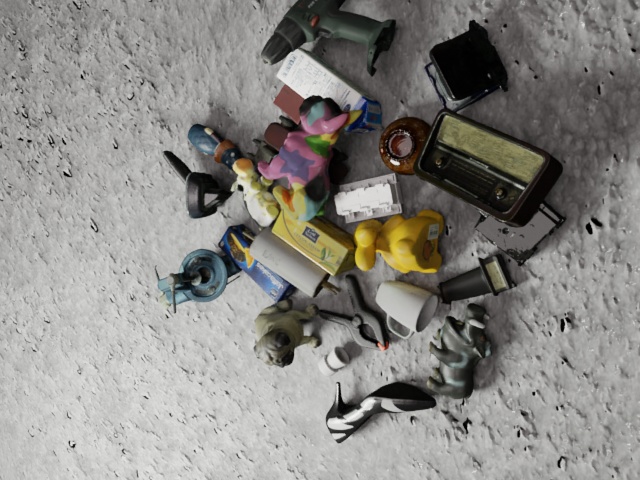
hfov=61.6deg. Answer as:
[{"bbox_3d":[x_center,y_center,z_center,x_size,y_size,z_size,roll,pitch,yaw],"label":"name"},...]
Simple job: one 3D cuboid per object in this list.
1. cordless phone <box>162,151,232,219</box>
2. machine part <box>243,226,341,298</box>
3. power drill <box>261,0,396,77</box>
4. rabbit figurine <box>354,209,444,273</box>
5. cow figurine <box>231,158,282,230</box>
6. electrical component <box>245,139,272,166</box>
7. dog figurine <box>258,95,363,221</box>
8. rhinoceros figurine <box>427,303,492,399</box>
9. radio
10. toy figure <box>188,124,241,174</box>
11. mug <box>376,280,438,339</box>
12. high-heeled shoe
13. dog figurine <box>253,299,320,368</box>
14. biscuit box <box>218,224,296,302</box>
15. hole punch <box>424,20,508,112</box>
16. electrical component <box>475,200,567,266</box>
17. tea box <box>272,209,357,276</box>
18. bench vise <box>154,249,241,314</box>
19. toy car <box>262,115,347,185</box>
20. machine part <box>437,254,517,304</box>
[{"bbox_3d":[-0.299,-0.138,1.213,0.089,0.146,0.184,-42,90,7],"label":"cordless phone"},{"bbox_3d":[-0.062,0.045,1.133,0.243,0.079,0.079,34,110,11],"label":"machine part"},{"bbox_3d":[0.026,-0.389,1.026,0.207,0.086,0.232,27,76,18],"label":"power drill"},{"bbox_3d":[0.131,0.008,1.033,0.173,0.162,0.121,17,117,42],"label":"rabbit figurine"},{"bbox_3d":[-0.141,-0.097,1.191,0.167,0.068,0.098,54,140,12],"label":"cow figurine"},{"bbox_3d":[-0.122,-0.184,1.195,0.094,0.021,0.063,34,111,19],"label":"electrical component"},{"bbox_3d":[-0.002,-0.160,1.018,0.219,0.108,0.191,-34,88,32],"label":"dog figurine"},{"bbox_3d":[0.266,0.211,1.016,0.112,0.073,0.190,14,103,27],"label":"rhinoceros figurine"},{"bbox_3d":[0.278,-0.123,0.926,0.230,0.073,0.131,38,107,40],"label":"radio"},{"bbox_3d":[-0.234,-0.212,1.230,0.155,0.064,0.058,35,73,15],"label":"toy figure"},{"bbox_3d":[0.164,0.132,1.062,0.107,0.081,0.109,29,115,33],"label":"mug"},{"bbox_3d":[0.121,0.371,1.110,0.249,0.086,0.145,1,100,32],"label":"high-heeled shoe"},{"bbox_3d":[-0.106,0.201,1.141,0.172,0.190,0.121,-12,91,29],"label":"dog figurine"},{"bbox_3d":[-0.137,0.050,1.211,0.203,0.059,0.062,41,113,17],"label":"biscuit box"},{"bbox_3d":[0.257,-0.299,0.961,0.116,0.092,0.142,-24,81,-3],"label":"hole punch"},{"bbox_3d":[0.345,-0.038,0.954,0.134,0.058,0.115,43,111,16],"label":"electrical component"},{"bbox_3d":[-0.002,-0.003,1.115,0.170,0.098,0.068,36,110,21],"label":"tea box"},{"bbox_3d":[-0.299,0.093,1.211,0.224,0.240,0.128,-16,85,12],"label":"bench vise"},{"bbox_3d":[-0.031,-0.182,1.130,0.202,0.053,0.089,33,101,14],"label":"toy car"},{"bbox_3d":[0.288,0.080,1.010,0.139,0.039,0.084,-27,92,25],"label":"machine part"}]
